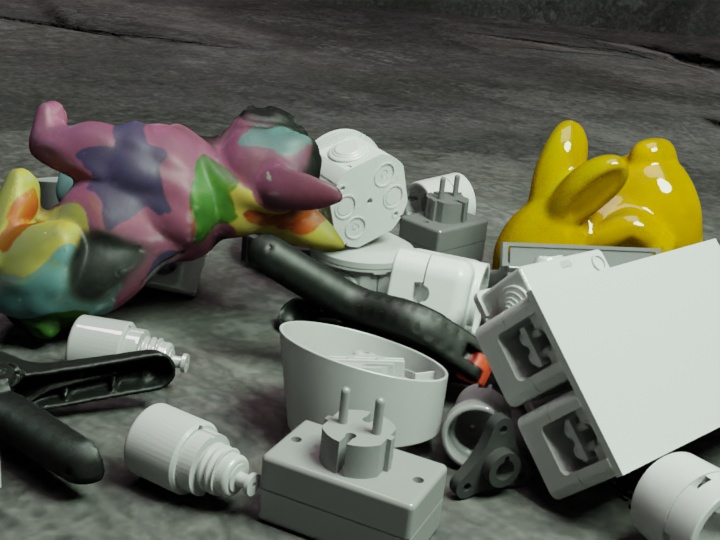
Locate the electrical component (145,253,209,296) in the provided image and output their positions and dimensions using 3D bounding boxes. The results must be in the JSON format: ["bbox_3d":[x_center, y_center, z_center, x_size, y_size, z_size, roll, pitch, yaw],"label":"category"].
[{"bbox_3d":[-0.140,-0.015,0.825,0.047,0.065,0.077,11,-8,13],"label":"electrical component"}]

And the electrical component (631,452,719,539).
[{"bbox_3d":[0.171,0.124,0.543,0.055,0.055,0.047,-4,19,-26],"label":"electrical component"}]

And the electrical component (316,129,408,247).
[{"bbox_3d":[-0.007,-0.060,0.801,0.080,0.080,0.051,-10,31,-36],"label":"electrical component"}]

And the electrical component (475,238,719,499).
[{"bbox_3d":[0.164,0.054,0.635,0.186,0.060,0.105,-12,72,-41],"label":"electrical component"}]

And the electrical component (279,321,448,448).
[{"bbox_3d":[0.002,0.065,0.628,0.099,0.064,0.099,2,9,0],"label":"electrical component"}]

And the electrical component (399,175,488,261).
[{"bbox_3d":[0.074,-0.045,0.935,0.066,0.076,0.047,-14,28,-43],"label":"electrical component"}]

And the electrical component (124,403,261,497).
[{"bbox_3d":[-0.086,0.098,0.559,0.078,0.040,0.040,17,23,28],"label":"electrical component"}]

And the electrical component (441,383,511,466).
[{"bbox_3d":[0.070,0.090,0.628,0.040,0.040,0.046,9,15,9],"label":"electrical component"}]

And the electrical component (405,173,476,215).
[{"bbox_3d":[0.074,-0.062,1.014,0.047,0.055,0.055,-11,26,-30],"label":"electrical component"}]

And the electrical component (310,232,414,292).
[{"bbox_3d":[0.000,0.000,0.831,0.080,0.051,0.080,5,20,-2],"label":"electrical component"}]

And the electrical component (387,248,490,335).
[{"bbox_3d":[0.058,0.016,0.773,0.059,0.053,0.095,12,4,13],"label":"electrical component"}]

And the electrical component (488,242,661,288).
[{"bbox_3d":[0.158,0.021,0.797,0.121,0.078,0.063,2,-1,-10],"label":"electrical component"}]

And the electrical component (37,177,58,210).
[{"bbox_3d":[-0.226,-0.058,0.904,0.099,0.064,0.099,5,20,-2],"label":"electrical component"}]

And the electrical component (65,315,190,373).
[{"bbox_3d":[-0.145,0.052,0.666,0.078,0.040,0.040,8,20,5],"label":"electrical component"}]

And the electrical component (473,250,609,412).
[{"bbox_3d":[0.136,0.038,0.705,0.100,0.048,0.099,-11,70,-39],"label":"electrical component"}]

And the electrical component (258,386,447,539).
[{"bbox_3d":[-0.002,0.095,0.539,0.083,0.075,0.047,15,22,22],"label":"electrical component"}]
